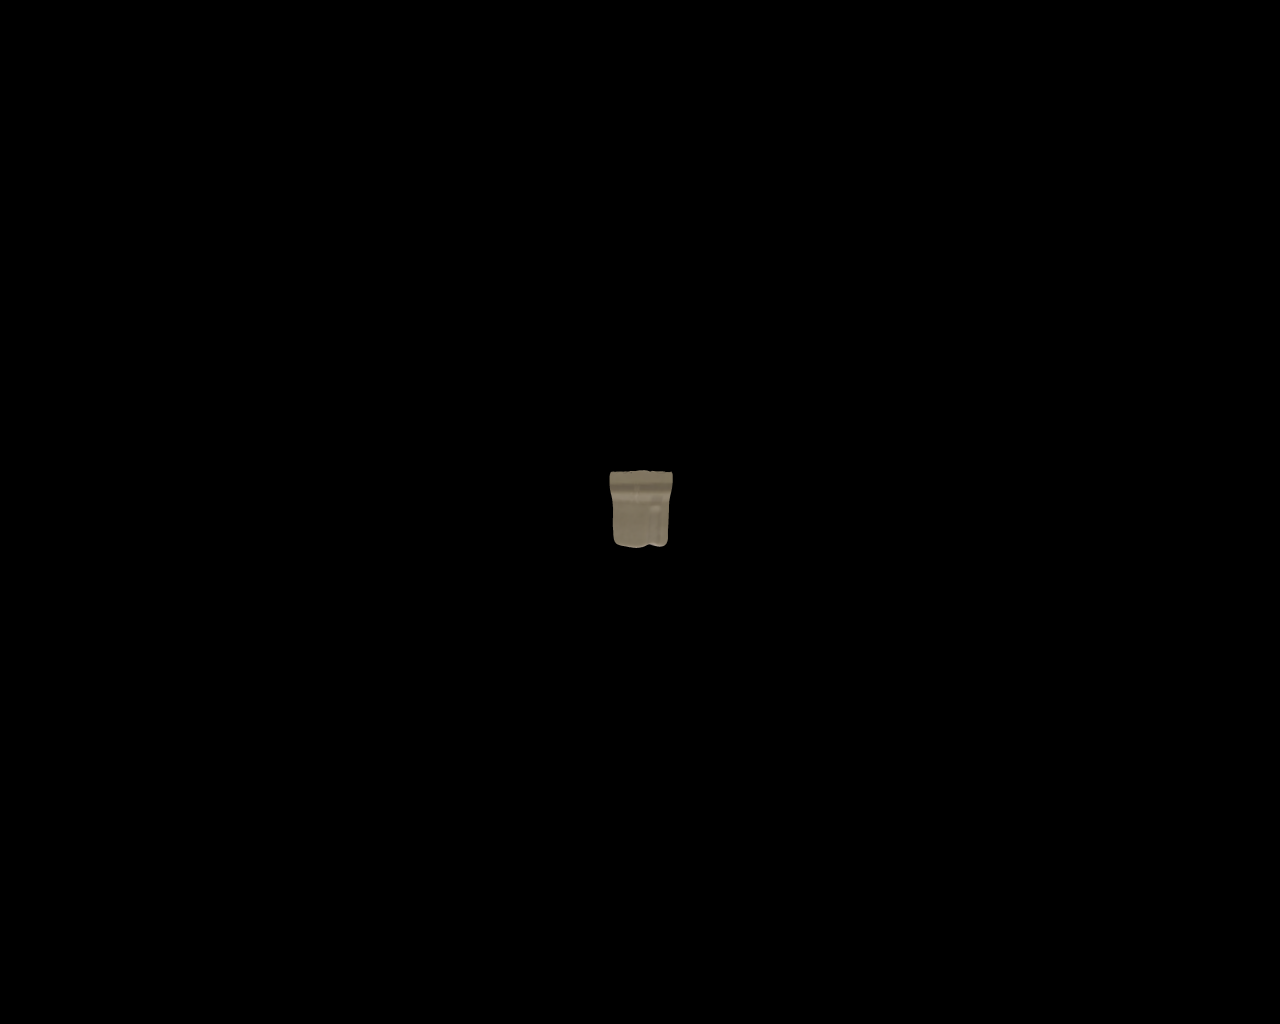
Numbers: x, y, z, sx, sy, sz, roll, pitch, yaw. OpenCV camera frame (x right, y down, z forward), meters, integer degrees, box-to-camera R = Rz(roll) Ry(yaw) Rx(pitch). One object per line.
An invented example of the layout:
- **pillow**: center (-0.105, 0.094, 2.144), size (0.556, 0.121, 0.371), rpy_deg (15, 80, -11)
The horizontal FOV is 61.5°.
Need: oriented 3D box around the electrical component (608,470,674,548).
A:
- **electrical component**: center (0.001, -0.003, 0.650), size (0.040, 0.046, 0.040), rpy_deg (0, 2, 0)
